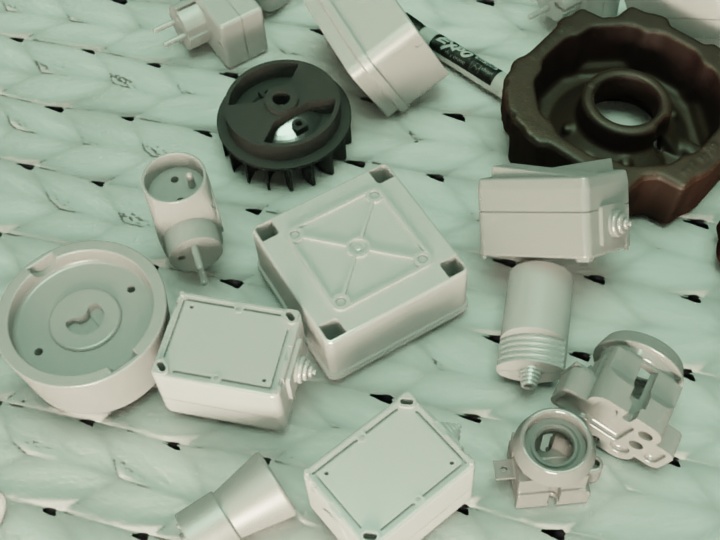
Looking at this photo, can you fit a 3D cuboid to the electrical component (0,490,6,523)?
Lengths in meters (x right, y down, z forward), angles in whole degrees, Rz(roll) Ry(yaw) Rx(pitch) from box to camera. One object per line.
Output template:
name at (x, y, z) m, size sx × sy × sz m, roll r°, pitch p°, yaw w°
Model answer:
electrical component at (-0.250, 0.140, 0.648) m, size 0.055 × 0.045 × 0.045 m, roll 24°, pitch 61°, yaw 18°

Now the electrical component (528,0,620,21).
electrical component at (0.164, -0.222, 0.850) m, size 0.077 × 0.065 × 0.047 m, roll -30°, pitch 60°, yaw -16°

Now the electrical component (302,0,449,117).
electrical component at (0.009, -0.182, 0.820) m, size 0.057 × 0.078 × 0.113 m, roll -36°, pitch 59°, yaw 10°

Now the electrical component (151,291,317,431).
electrical component at (-0.074, 0.061, 0.680) m, size 0.096 × 0.061 × 0.061 m, roll 9°, pitch 58°, yaw 9°

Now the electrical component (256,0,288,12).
electrical component at (-0.088, -0.245, 0.892) m, size 0.062 × 0.048 × 0.048 m, roll 27°, pitch 62°, yaw 27°

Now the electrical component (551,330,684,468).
electrical component at (0.164, 0.075, 0.659) m, size 0.078 × 0.058 × 0.057 m, roll 33°, pitch 60°, yaw 0°

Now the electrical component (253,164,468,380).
electrical component at (0.000, 0.000, 0.719) m, size 0.109 × 0.056 × 0.108 m, roll -27°, pitch 60°, yaw -14°

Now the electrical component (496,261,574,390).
electrical component at (0.113, 0.040, 0.695) m, size 0.043 × 0.043 × 0.081 m, roll 8°, pitch 58°, yaw 8°

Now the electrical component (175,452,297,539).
electrical component at (-0.076, 0.144, 0.639) m, size 0.065 × 0.044 × 0.044 m, roll -32°, pitch 61°, yaw -11°

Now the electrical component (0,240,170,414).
electrical component at (-0.174, 0.042, 0.699) m, size 0.108 × 0.060 × 0.108 m, roll -1°, pitch 57°, yaw 2°

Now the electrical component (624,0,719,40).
electrical component at (0.248, -0.222, 0.823) m, size 0.083 × 0.075 × 0.047 m, roll 16°, pitch 55°, yaw 45°

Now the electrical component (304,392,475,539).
electrical component at (0.023, 0.124, 0.634) m, size 0.096 × 0.061 × 0.062 m, roll -35°, pitch 61°, yaw -19°

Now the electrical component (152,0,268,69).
electrical component at (-0.128, -0.201, 0.863) m, size 0.076 × 0.047 × 0.083 m, roll -29°, pitch 60°, yaw -15°

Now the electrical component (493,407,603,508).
electrical component at (0.114, 0.112, 0.640) m, size 0.066 × 0.055 × 0.048 m, roll -5°, pitch 57°, yaw 0°

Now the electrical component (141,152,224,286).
electrical component at (-0.115, -0.026, 0.730) m, size 0.044 × 0.077 × 0.079 m, roll -16°, pitch 58°, yaw -8°

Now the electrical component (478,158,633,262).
electrical component at (0.132, -0.040, 0.703) m, size 0.096 × 0.061 × 0.062 m, roll 3°, pitch 10°, yaw 39°
